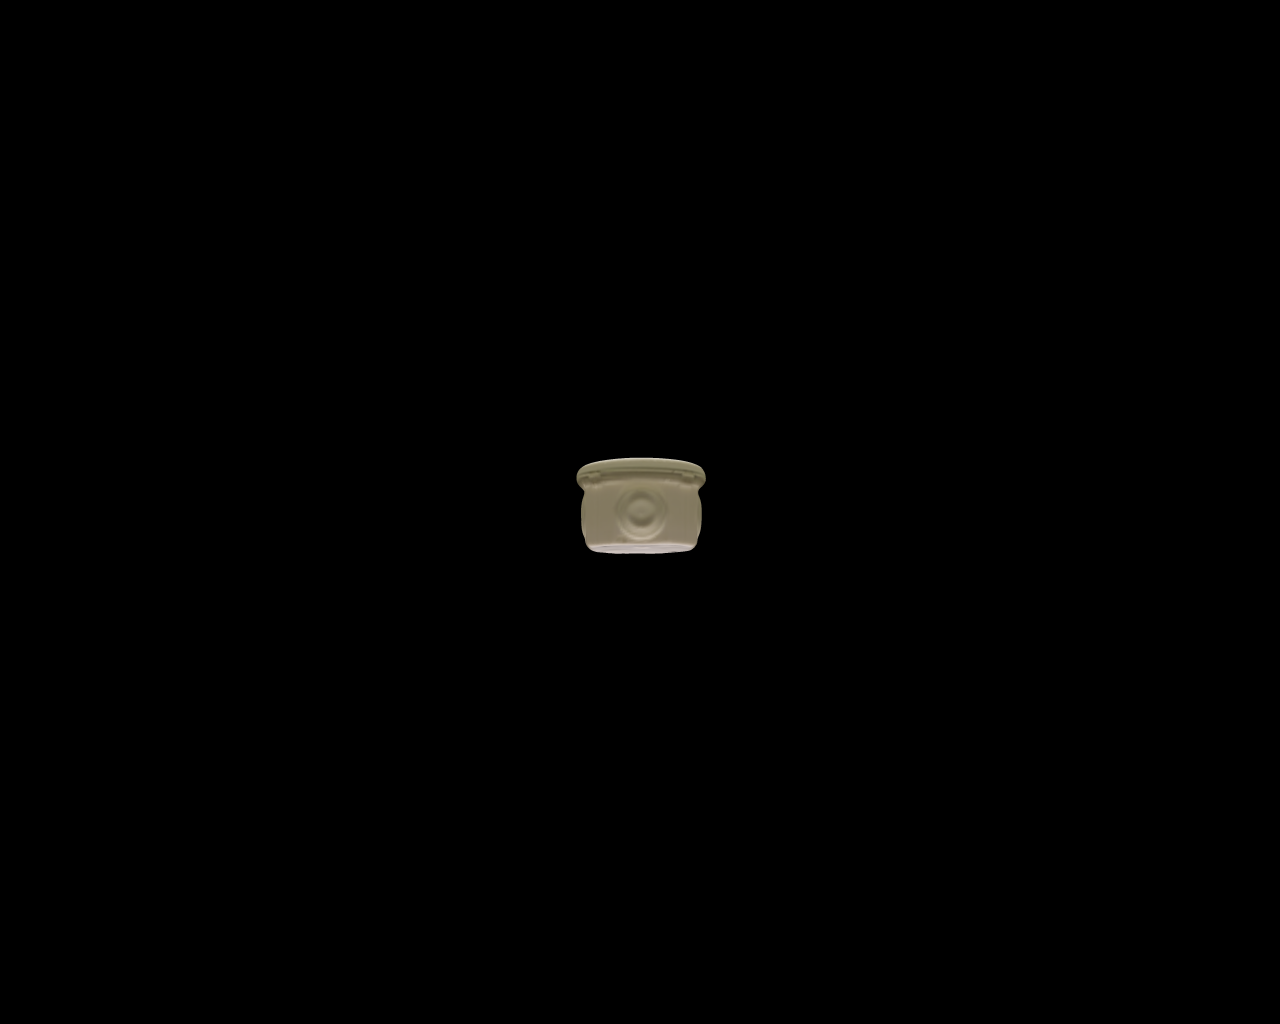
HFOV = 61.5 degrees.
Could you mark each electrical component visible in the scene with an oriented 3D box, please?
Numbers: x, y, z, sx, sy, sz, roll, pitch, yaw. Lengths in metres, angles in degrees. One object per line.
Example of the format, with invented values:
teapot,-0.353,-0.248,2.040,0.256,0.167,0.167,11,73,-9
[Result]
electrical component,0.001,-0.003,0.650,0.080,0.051,0.080,0,-7,0
